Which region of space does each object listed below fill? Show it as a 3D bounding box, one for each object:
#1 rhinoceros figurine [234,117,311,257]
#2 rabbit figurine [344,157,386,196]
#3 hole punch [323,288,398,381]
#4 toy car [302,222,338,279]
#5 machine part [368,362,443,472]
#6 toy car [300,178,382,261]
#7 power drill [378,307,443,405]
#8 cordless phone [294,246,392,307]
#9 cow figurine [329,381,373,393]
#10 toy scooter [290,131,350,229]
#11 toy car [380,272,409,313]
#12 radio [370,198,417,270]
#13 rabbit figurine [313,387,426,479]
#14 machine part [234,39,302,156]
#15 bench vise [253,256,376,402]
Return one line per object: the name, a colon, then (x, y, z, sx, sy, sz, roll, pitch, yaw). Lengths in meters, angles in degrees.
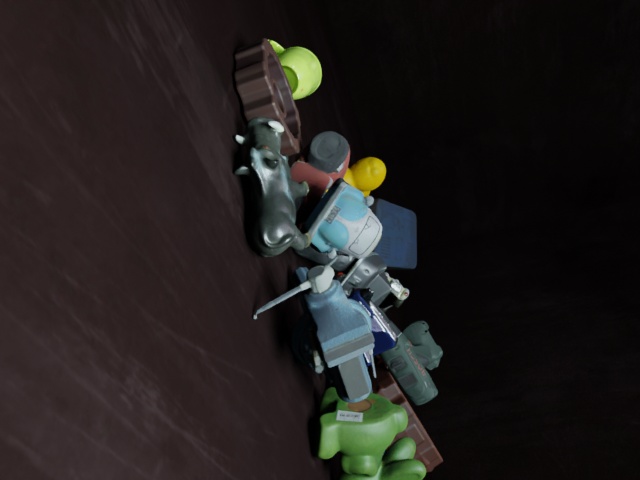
rhinoceros figurine: (-0.068, -0.067, 0.700, 0.112, 0.073, 0.190, 32, 47, -60)
rabbit figurine: (0.055, -0.114, 1.101, 0.162, 0.173, 0.122, 32, 42, -69)
hole punch: (0.043, 0.154, 0.862, 0.092, 0.142, 0.116, -33, 87, -44)
toy car: (-0.002, -0.003, 0.991, 0.089, 0.053, 0.201, -70, 151, -52)
machine part: (0.155, 0.369, 1.109, 0.201, 0.087, 0.201, 58, 1, -7)
toy car: (0.037, -0.016, 0.788, 0.103, 0.109, 0.161, 36, -3, 6)
power drill: (0.187, 0.225, 1.155, 0.232, 0.086, 0.207, 60, 17, 13)
cordless phone: (0.017, 0.067, 0.930, 0.184, 0.146, 0.089, 26, 23, -27)
cow figurine: (0.068, 0.314, 0.904, 0.127, 0.086, 0.194, -87, 165, -74)
toy scooter: (-0.016, -0.079, 0.856, 0.184, 0.075, 0.135, -56, 168, -20)
toy car: (0.142, 0.119, 1.204, 0.073, 0.056, 0.201, 39, -19, 1)
radio: (0.129, -0.007, 1.103, 0.229, 0.073, 0.131, 9, 80, -61)
rabbit figurine: (0.068, 0.316, 0.793, 0.121, 0.159, 0.170, -100, -170, -76)
machine part: (-0.079, -0.215, 0.832, 0.179, 0.056, 0.179, -14, 90, -79)
bench vise: (0.002, 0.102, 0.746, 0.223, 0.129, 0.241, 59, -1, -33)
